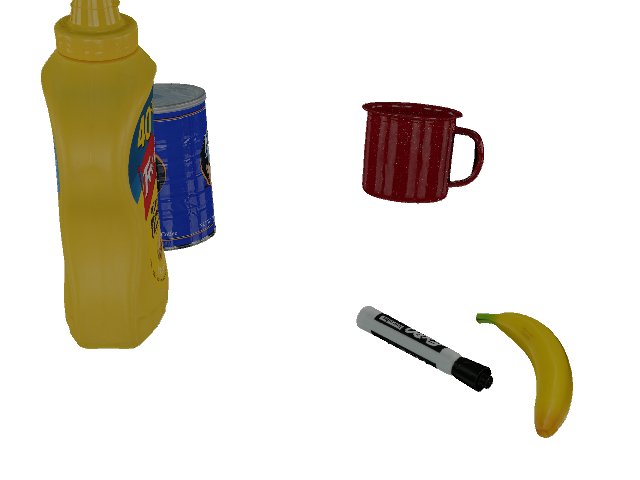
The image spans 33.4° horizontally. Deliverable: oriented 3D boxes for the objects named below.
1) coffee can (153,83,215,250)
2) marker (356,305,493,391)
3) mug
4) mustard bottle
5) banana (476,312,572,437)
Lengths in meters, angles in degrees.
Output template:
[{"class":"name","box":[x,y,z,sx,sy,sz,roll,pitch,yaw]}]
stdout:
[{"class":"coffee can","box":[-0.157,-0.072,1.031,0.103,0.140,0.103,-2,20,1]},{"class":"marker","box":[0.075,0.079,0.781,0.121,0.020,0.020,26,17,40]},{"class":"mug","box":[0.093,-0.081,0.991,0.117,0.081,0.093,7,15,12]},{"class":"mustard bottle","box":[-0.114,-0.043,0.568,0.058,0.192,0.096,1,31,-1]},{"class":"banana","box":[0.230,0.133,1.134,0.069,0.037,0.198,-25,34,3]}]
